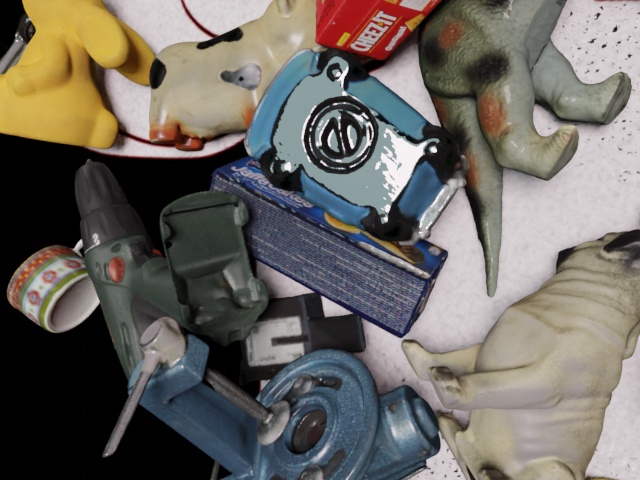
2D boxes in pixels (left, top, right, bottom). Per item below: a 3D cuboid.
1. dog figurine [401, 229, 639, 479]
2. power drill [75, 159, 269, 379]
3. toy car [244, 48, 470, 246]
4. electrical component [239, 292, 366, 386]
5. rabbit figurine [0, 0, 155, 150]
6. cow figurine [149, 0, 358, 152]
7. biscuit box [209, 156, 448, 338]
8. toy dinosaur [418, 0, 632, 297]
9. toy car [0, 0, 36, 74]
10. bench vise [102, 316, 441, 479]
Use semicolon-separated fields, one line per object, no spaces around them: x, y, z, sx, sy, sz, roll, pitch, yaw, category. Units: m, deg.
0.177;0.101;0.371;0.191;0.121;0.172;-24;105;-3;dog figurine
-0.143;0.018;0.459;0.207;0.086;0.232;-15;89;43;power drill
0.033;-0.070;0.420;0.162;0.103;0.109;32;102;8;toy car
-0.016;0.081;0.463;0.119;0.047;0.074;-14;84;17;electrical component
-0.246;-0.178;0.510;0.162;0.122;0.173;8;94;10;rabbit figurine
-0.060;-0.152;0.473;0.195;0.085;0.127;-6;92;19;cow figurine
-0.001;-0.001;0.448;0.203;0.059;0.062;28;120;17;biscuit box
0.142;-0.174;0.392;0.192;0.131;0.404;36;107;34;toy dinosaur
-0.350;-0.205;0.585;0.201;0.056;0.073;-44;81;13;toy car
-0.046;0.139;0.375;0.224;0.129;0.240;-26;125;26;bench vise
